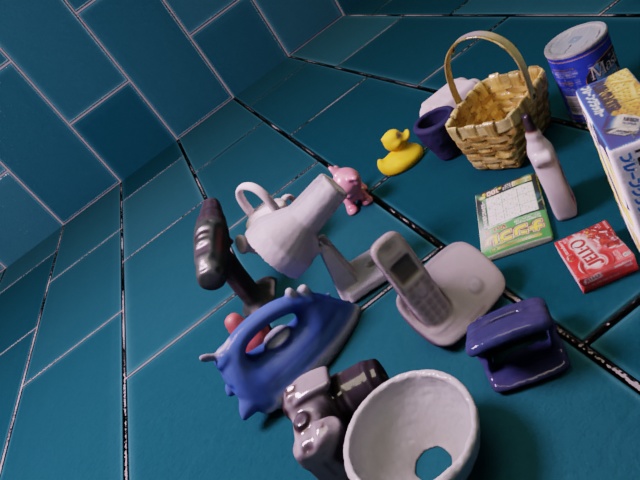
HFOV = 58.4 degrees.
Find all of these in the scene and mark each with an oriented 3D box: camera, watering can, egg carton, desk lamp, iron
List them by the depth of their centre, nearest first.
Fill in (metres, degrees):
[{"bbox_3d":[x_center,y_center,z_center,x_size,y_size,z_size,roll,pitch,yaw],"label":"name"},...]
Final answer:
[{"bbox_3d":[0.027,0.219,0.753,0.136,0.101,0.143,-31,28,9],"label":"camera"},{"bbox_3d":[-0.061,0.152,0.911,0.258,0.142,0.118,-42,28,-12],"label":"iron"},{"bbox_3d":[0.009,0.004,0.982,0.203,0.214,0.117,-34,28,5],"label":"desk lamp"},{"bbox_3d":[-0.108,-0.037,1.196,0.100,0.194,0.173,-19,32,29],"label":"watering can"},{"bbox_3d":[0.298,-0.303,1.282,0.150,0.069,0.107,-40,28,-7],"label":"egg carton"}]

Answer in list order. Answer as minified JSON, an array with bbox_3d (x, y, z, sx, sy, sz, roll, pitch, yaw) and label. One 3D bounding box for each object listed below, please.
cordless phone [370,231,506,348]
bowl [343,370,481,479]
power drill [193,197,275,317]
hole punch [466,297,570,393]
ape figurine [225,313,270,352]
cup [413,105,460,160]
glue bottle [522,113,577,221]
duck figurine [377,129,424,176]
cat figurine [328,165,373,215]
[{"bbox_3d":[0.158,0.042,0.786,0.148,0.185,0.093,-44,29,-14],"label":"cordless phone"},{"bbox_3d":[0.114,0.237,0.655,0.167,0.075,0.167,-27,29,17],"label":"bowl"},{"bbox_3d":[-0.177,0.043,1.136,0.075,0.209,0.229,-29,29,14],"label":"power drill"},{"bbox_3d":[0.230,0.114,0.696,0.108,0.091,0.101,-26,29,18],"label":"hole punch"},{"bbox_3d":[-0.135,0.165,1.027,0.078,0.092,0.076,-39,28,-5],"label":"ape figurine"},{"bbox_3d":[0.258,-0.211,1.160,0.092,0.095,0.117,-47,30,-20],"label":"cup"},{"bbox_3d":[0.332,-0.113,0.842,0.037,0.173,0.078,-23,31,24],"label":"glue bottle"},{"bbox_3d":[0.165,-0.199,1.255,0.104,0.086,0.077,-34,28,5],"label":"duck figurine"},{"bbox_3d":[0.057,-0.122,1.224,0.067,0.118,0.127,-33,28,6],"label":"cat figurine"}]
